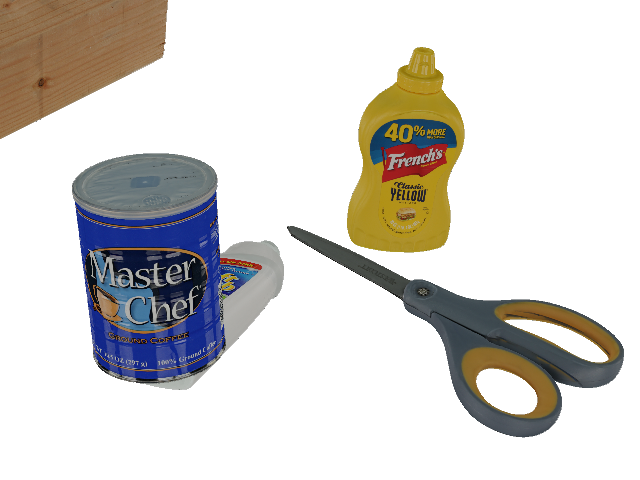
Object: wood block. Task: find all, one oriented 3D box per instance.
[{"bbox_3d":[-0.233,-0.178,0.922,0.090,0.091,0.205,30,43,21],"label":"wood block"}]

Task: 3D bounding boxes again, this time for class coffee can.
[{"bbox_3d":[-0.124,0.019,0.789,0.103,0.140,0.103,-1,27,0],"label":"coffee can"}]

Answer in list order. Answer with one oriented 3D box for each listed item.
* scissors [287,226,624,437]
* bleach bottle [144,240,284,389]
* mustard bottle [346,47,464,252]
[{"bbox_3d":[0.053,0.045,0.556,0.202,0.016,0.096,16,42,20],"label":"scissors"},{"bbox_3d":[-0.109,0.056,1.050,0.103,0.068,0.250,12,25,18],"label":"bleach bottle"},{"bbox_3d":[0.082,-0.083,0.979,0.096,0.192,0.058,3,29,-7],"label":"mustard bottle"}]
